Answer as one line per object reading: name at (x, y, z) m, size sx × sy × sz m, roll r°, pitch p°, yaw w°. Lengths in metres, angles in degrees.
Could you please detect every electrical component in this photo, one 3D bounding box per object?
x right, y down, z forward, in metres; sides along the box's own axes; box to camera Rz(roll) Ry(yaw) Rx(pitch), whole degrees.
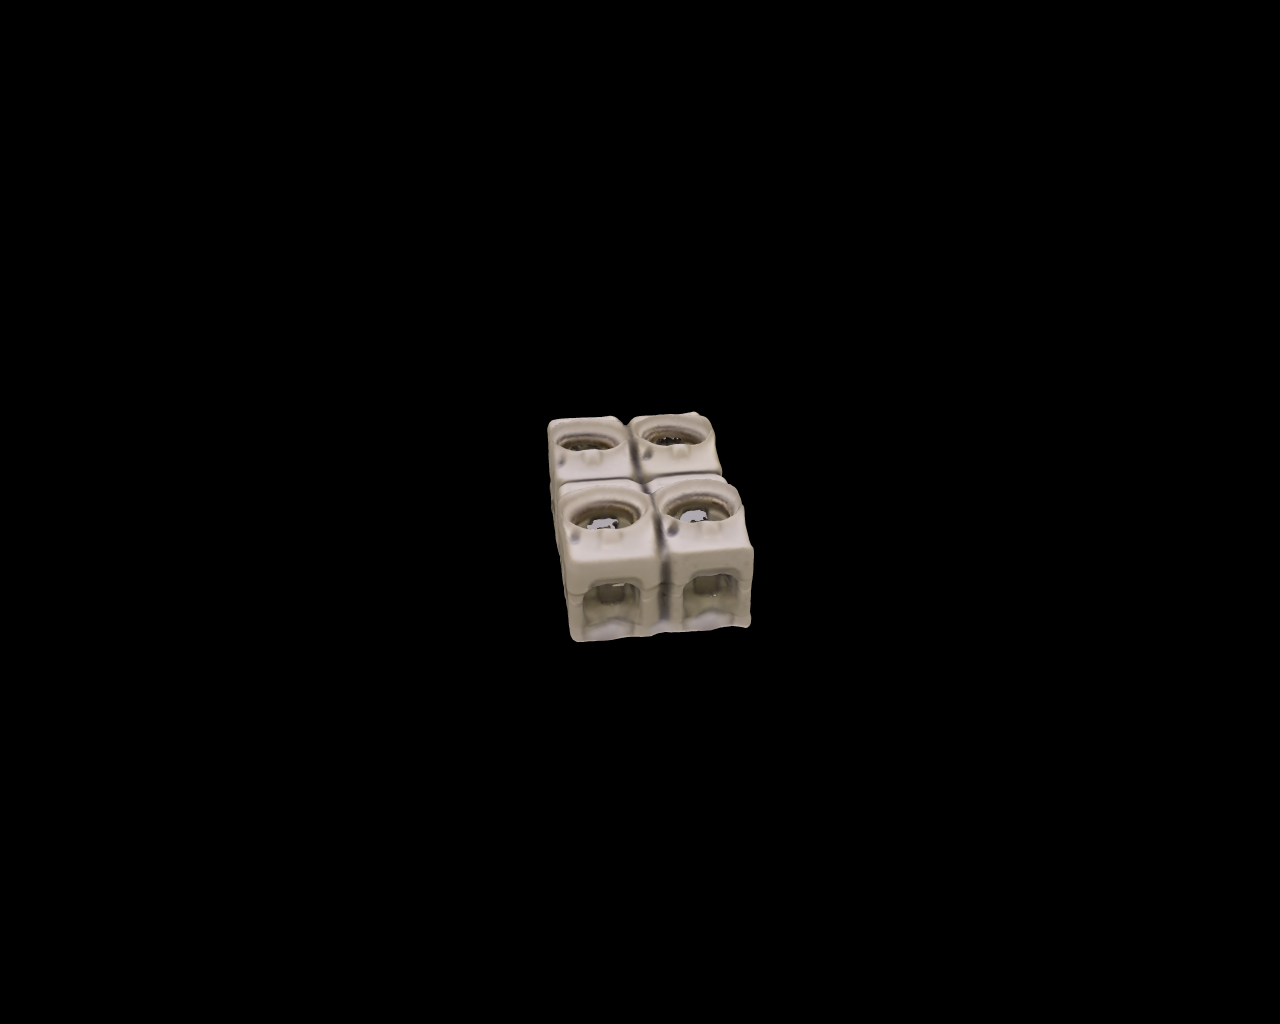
electrical component at (0.001, -0.003, 0.650) m, size 0.105 × 0.060 × 0.186 m, roll -4°, pitch 30°, yaw -6°
